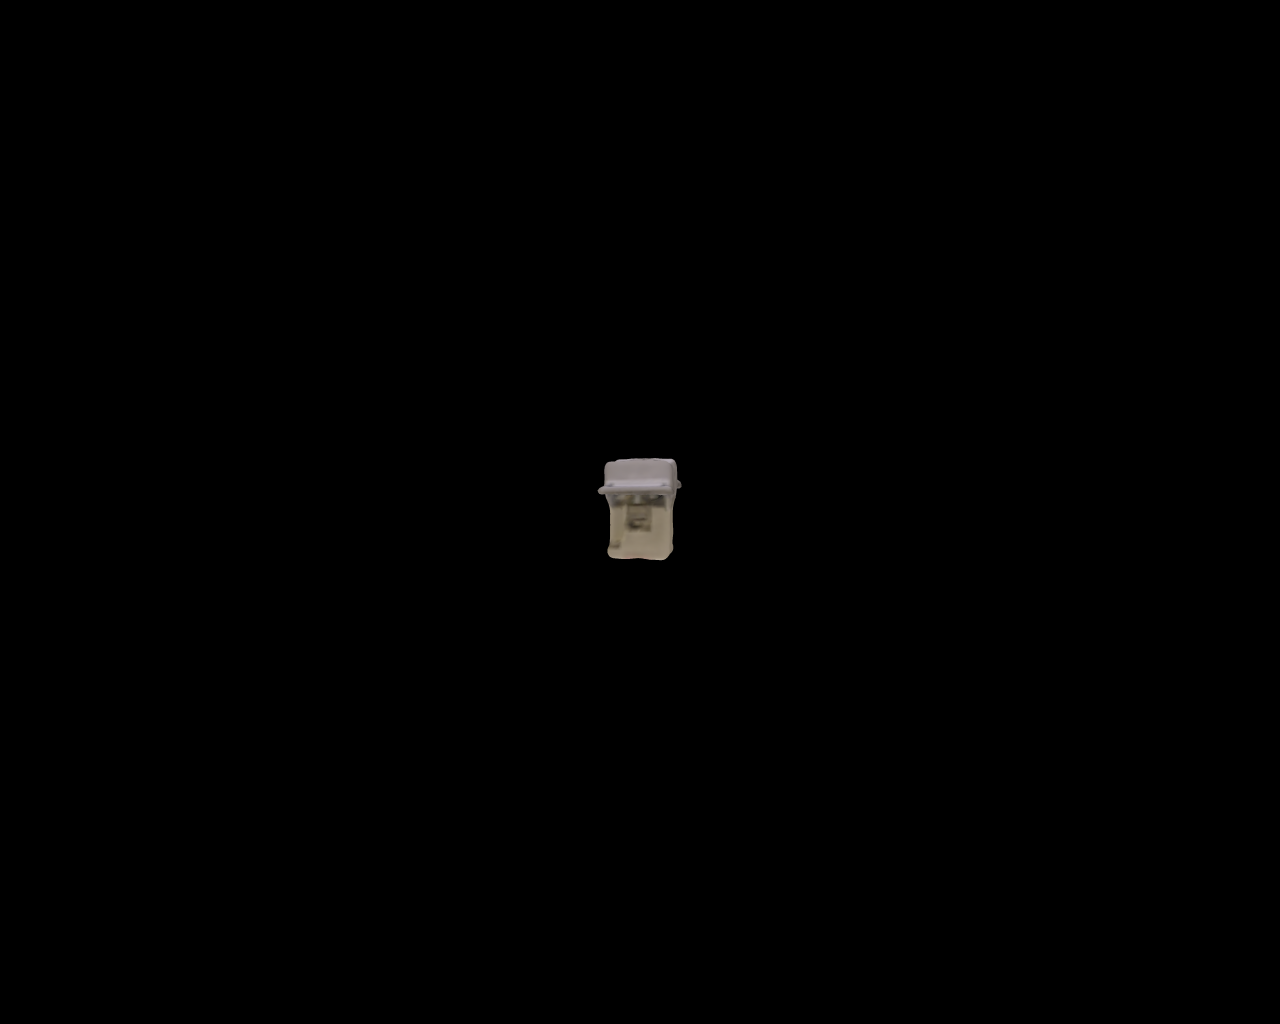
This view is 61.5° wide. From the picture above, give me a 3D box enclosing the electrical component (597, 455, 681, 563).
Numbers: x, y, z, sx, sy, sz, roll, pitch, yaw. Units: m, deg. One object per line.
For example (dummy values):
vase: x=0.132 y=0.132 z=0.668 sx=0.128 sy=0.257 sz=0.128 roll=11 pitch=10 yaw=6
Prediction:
electrical component: x=0.001 y=-0.003 z=0.650 sx=0.042 sy=0.063 sz=0.081 roll=1 pitch=5 yaw=7
